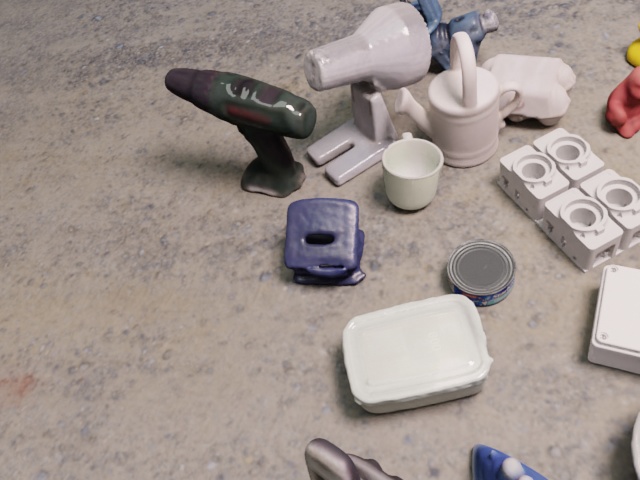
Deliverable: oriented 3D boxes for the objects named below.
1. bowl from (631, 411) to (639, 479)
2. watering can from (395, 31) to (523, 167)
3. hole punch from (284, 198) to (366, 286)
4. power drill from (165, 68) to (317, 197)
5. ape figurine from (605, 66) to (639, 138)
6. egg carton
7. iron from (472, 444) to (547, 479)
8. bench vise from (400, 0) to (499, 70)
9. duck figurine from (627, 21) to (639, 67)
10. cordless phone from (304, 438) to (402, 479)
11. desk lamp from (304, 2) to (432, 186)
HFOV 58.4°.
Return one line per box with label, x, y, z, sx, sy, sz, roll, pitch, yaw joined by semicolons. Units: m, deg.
bowl;0.378;0.220;0.539;0.167;0.075;0.167;-7;53;10
watering can;0.198;-0.201;0.820;0.173;0.194;0.100;-26;52;-4
hole punch;0.007;0.003;0.790;0.108;0.091;0.101;-1;55;15
power drill;-0.105;-0.163;0.867;0.229;0.209;0.076;11;59;23
ape figurine;0.450;-0.206;0.819;0.077;0.092;0.076;-10;53;9
egg carton;0.313;-0.233;0.891;0.150;0.069;0.107;12;59;23
iron;0.211;0.275;0.502;0.119;0.142;0.257;-29;52;-6
bench vise;0.178;-0.376;0.937;0.207;0.220;0.121;-14;52;6
duck figurine;0.532;-0.309;0.875;0.104;0.086;0.077;24;64;29
cordless phone;0.050;0.256;0.533;0.147;0.185;0.094;22;63;28
desk lamp;0.065;-0.222;0.860;0.203;0.214;0.117;-35;53;-10
